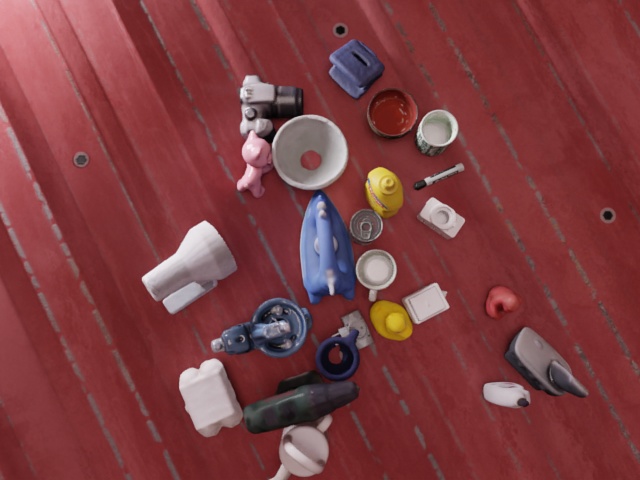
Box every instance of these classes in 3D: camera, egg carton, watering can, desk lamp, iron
[{"bbox_3d":[-0.105,-0.292,1.265,0.137,0.101,0.143,0,84,0],"label":"camera"},{"bbox_3d":[-0.233,0.336,1.217,0.107,0.069,0.150,-25,85,-3],"label":"egg carton"},{"bbox_3d":[-0.034,0.427,1.146,0.101,0.194,0.173,17,84,2],"label":"watering can"},{"bbox_3d":[-0.267,0.064,1.172,0.203,0.213,0.118,-36,85,-3],"label":"desk lamp"},{"bbox_3d":[0.011,0.004,1.216,0.118,0.141,0.258,-8,84,-1],"label":"iron"}]

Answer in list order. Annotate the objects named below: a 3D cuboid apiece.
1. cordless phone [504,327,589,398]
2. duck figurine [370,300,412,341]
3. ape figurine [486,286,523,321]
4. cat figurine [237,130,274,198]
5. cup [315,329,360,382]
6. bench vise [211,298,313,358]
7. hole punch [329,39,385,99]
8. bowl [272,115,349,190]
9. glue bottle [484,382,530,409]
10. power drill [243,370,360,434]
[{"bbox_3d":[0.470,0.255,1.171,0.147,0.185,0.094,42,86,4],"label":"cordless phone"},{"bbox_3d":[0.155,0.174,1.227,0.104,0.086,0.077,41,86,4],"label":"duck figurine"},{"bbox_3d":[0.400,0.135,1.229,0.078,0.092,0.076,-6,84,-1],"label":"ape figurine"},{"bbox_3d":[-0.142,-0.166,1.244,0.067,0.117,0.128,17,84,2],"label":"cat figurine"},{"bbox_3d":[0.044,0.238,1.216,0.091,0.095,0.118,33,85,3],"label":"cup"},{"bbox_3d":[-0.114,0.199,1.156,0.207,0.219,0.121,-34,85,-3],"label":"bench vise"},{"bbox_3d":[0.082,-0.392,1.281,0.108,0.091,0.101,43,86,4],"label":"hole punch"},{"bbox_3d":[-0.022,-0.187,1.268,0.167,0.074,0.167,0,84,0],"label":"bowl"},{"bbox_3d":[0.393,0.321,1.170,0.078,0.173,0.037,-5,84,0],"label":"glue bottle"},{"bbox_3d":[-0.035,0.319,1.150,0.229,0.208,0.075,-19,84,-2],"label":"power drill"}]
